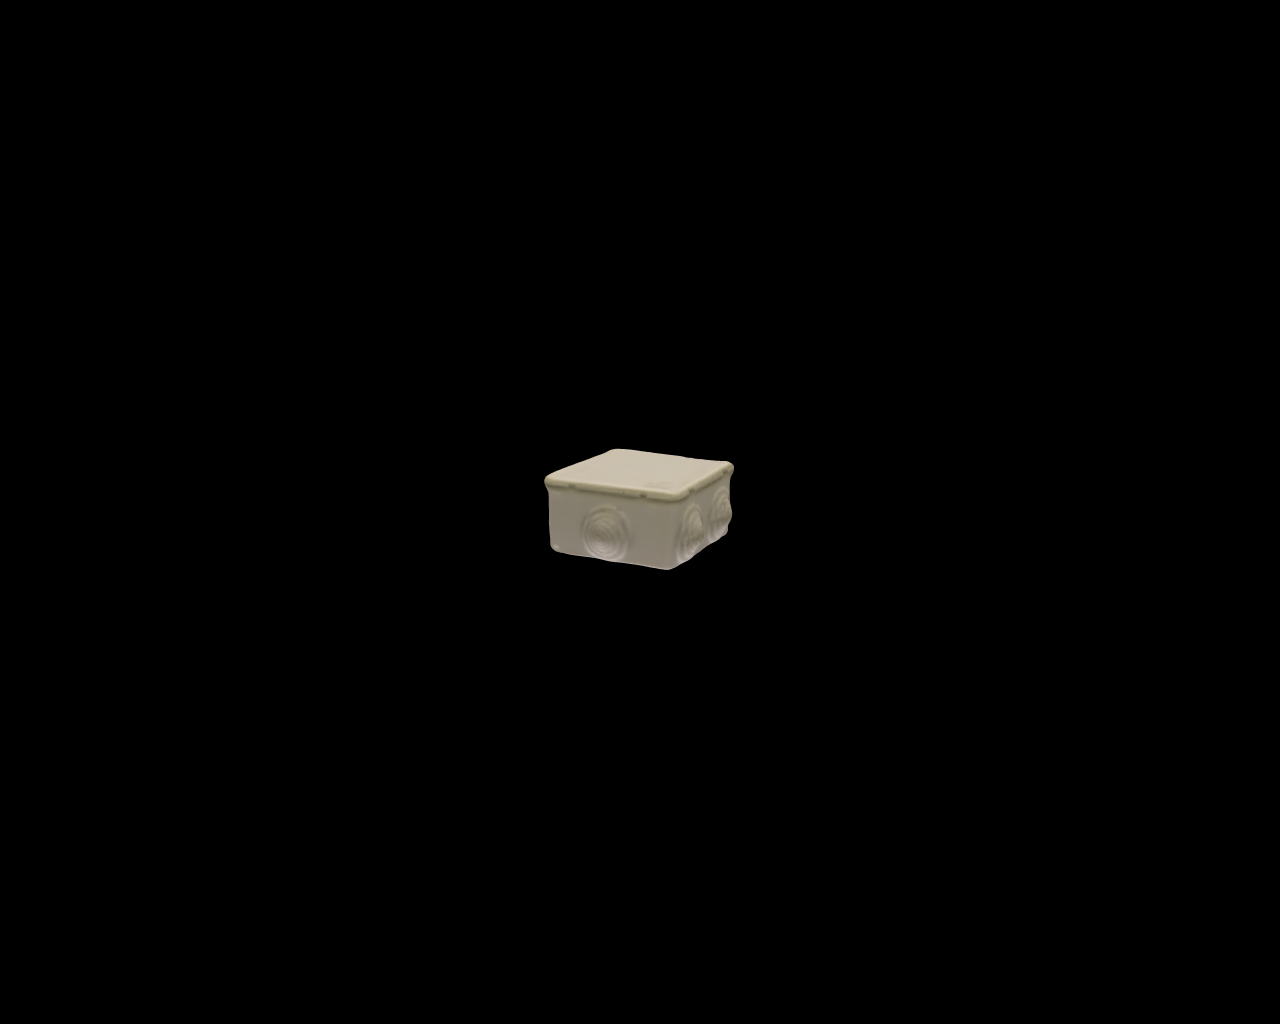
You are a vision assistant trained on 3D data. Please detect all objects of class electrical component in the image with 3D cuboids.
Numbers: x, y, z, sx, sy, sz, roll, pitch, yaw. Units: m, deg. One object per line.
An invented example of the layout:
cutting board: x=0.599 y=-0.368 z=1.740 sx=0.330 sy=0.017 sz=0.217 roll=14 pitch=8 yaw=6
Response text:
electrical component: x=0.001 y=-0.003 z=0.650 sx=0.100 sy=0.048 sz=0.100 roll=8 pitch=18 yaw=27
